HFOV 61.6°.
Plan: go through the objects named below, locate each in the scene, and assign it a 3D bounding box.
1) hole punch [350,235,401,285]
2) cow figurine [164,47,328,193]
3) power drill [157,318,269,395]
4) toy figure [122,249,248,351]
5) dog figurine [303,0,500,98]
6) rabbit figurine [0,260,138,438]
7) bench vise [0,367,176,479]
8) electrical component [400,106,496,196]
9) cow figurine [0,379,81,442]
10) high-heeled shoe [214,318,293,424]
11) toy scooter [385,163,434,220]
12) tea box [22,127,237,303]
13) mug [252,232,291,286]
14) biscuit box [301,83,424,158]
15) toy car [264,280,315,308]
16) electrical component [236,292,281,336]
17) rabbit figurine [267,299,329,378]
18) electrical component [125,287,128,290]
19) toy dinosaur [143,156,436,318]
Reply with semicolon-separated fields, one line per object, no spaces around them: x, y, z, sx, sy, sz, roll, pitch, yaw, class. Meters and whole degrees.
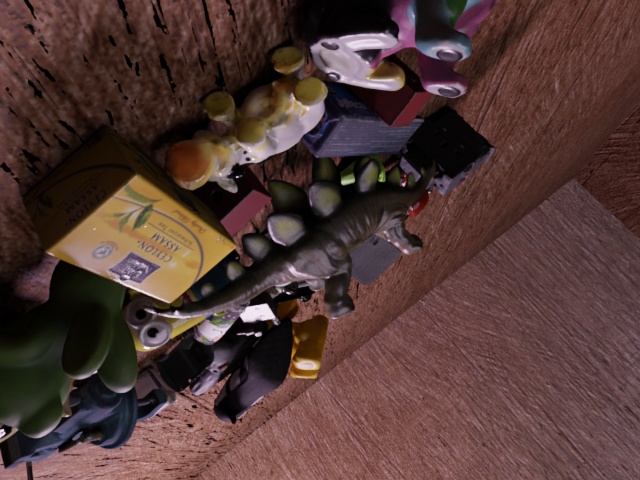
0.084;0.014;1.101;0.142;0.092;0.115;-42;133;14;hole punch
-0.070;-0.101;0.520;0.167;0.068;0.098;-37;168;-7;cow figurine
-0.208;0.227;1.005;0.232;0.086;0.207;-44;158;9;power drill
-0.178;0.082;0.716;0.180;0.082;0.089;-34;159;-26;toy figure
0.096;-0.244;0.467;0.108;0.192;0.219;36;69;-69;dog figurine
-0.248;0.082;0.503;0.170;0.159;0.121;-53;154;-8;rabbit figurine
-0.322;0.259;0.785;0.223;0.129;0.240;-49;153;20;bench vise
0.199;-0.141;0.879;0.134;0.115;0.058;-36;160;-18;electrical component
-0.362;0.192;0.600;0.195;0.085;0.127;-37;164;0;cow figurine
-0.128;0.251;1.053;0.248;0.086;0.145;-58;-166;-3;high-heeled shoe
0.176;-0.109;0.983;0.135;0.075;0.183;-40;158;-2;toy scooter
-0.163;-0.013;0.492;0.098;0.068;0.169;-41;153;3;tea box
-0.068;0.042;0.844;0.109;0.081;0.107;-43;170;-5;mug
0.049;-0.145;0.658;0.202;0.059;0.062;-14;149;-54;biscuit box
-0.049;0.088;1.032;0.073;0.056;0.201;-42;162;27;toy car
-0.117;0.129;0.936;0.078;0.045;0.102;-6;139;8;electrical component
-0.073;0.194;1.113;0.121;0.173;0.162;87;11;-69;rabbit figurine
-0.244;0.053;0.601;0.094;0.021;0.063;-42;164;26;electrical component
-0.001;-0.002;0.725;0.471;0.105;0.198;-37;125;-23;toy dinosaur
